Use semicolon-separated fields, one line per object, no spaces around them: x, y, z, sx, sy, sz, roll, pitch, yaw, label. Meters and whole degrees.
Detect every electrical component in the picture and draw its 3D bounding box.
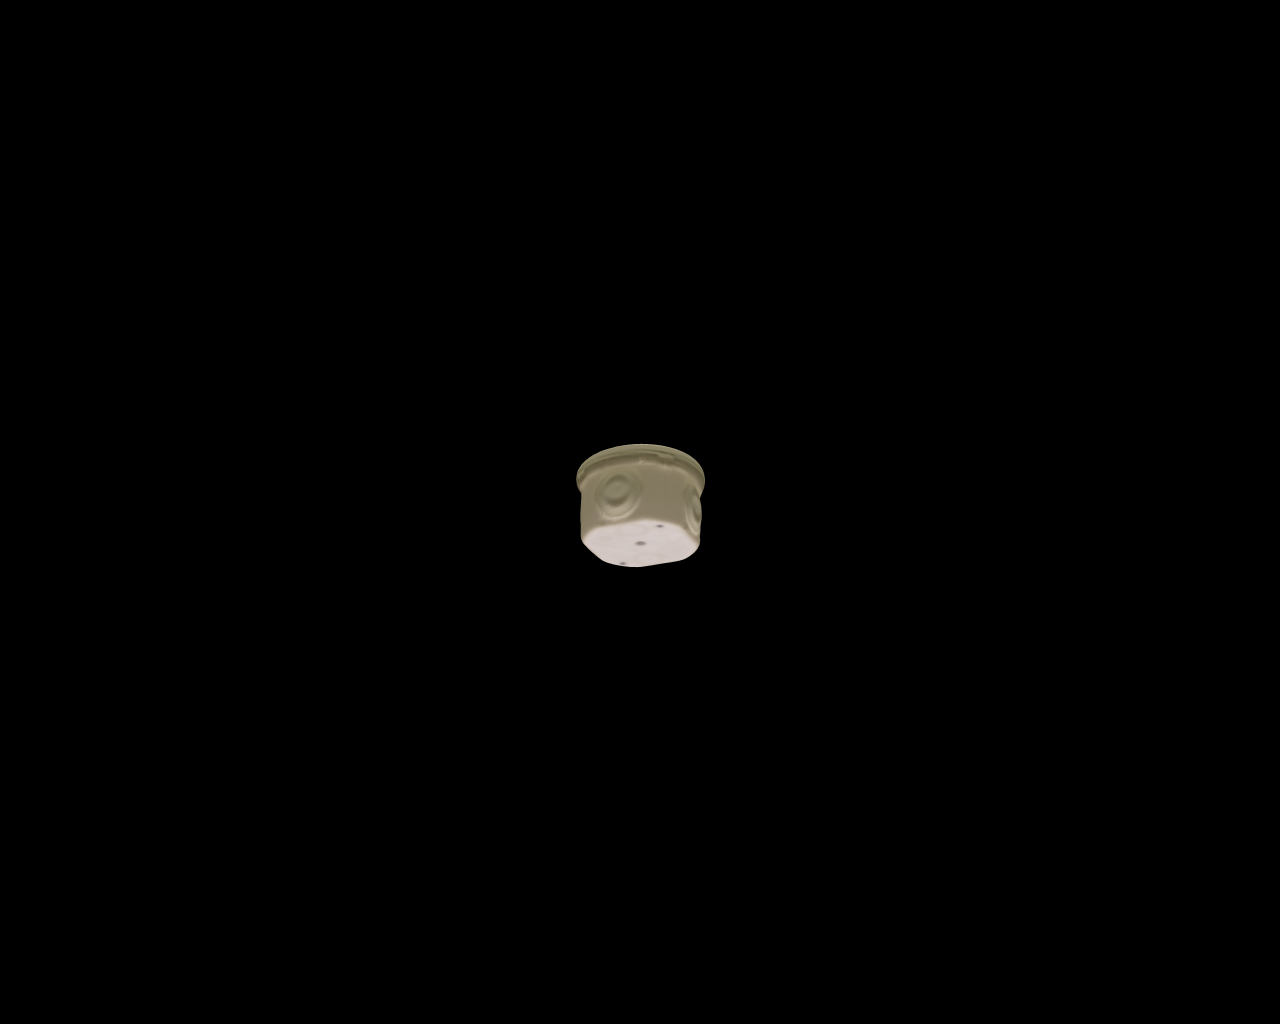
0.001;-0.003;0.650;0.080;0.051;0.080;0;-27;0;electrical component
